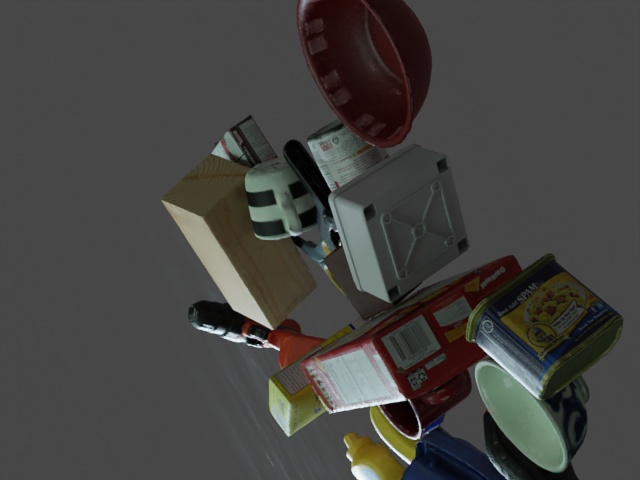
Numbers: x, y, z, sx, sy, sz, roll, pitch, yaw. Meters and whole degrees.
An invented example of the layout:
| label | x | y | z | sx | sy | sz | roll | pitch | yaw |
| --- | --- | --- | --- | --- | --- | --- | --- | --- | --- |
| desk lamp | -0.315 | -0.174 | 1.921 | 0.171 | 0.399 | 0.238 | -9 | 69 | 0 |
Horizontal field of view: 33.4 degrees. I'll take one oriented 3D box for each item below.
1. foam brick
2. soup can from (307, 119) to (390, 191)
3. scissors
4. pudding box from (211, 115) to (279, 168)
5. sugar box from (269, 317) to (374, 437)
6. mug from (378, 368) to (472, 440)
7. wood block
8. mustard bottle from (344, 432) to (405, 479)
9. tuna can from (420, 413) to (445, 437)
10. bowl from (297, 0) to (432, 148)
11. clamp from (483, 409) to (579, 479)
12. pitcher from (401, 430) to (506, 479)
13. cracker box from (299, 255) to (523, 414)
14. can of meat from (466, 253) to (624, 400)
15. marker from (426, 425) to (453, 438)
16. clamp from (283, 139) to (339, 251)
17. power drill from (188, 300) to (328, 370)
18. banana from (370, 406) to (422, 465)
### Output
| label | x | y | z | sx | sy | sz | roll | pitch | yaw |
| --- | --- | --- | --- | --- | --- | --- | --- | --- | --- |
| foam brick | 0.052 | 0.031 | 1.065 | 0.053 | 0.051 | 0.078 | -31 | 94 | 48 |
| soup can | 0.038 | -0.070 | 1.056 | 0.102 | 0.068 | 0.069 | 63 | 158 | -10 |
| scissors | -0.009 | 0.002 | 1.320 | 0.202 | 0.016 | 0.096 | 42 | 151 | 36 |
| pudding box | -0.089 | -0.096 | 1.337 | 0.090 | 0.039 | 0.114 | 56 | 161 | 0 |
| sugar box | 0.023 | 0.145 | 1.218 | 0.048 | 0.176 | 0.093 | 50 | 157 | 26 |
| mug | 0.116 | 0.157 | 1.161 | 0.093 | 0.081 | 0.117 | 61 | 158 | -6 |
| wood block | -0.097 | 0.004 | 1.338 | 0.091 | 0.090 | 0.206 | 23 | 150 | 45 |
| mustard bottle | 0.098 | 0.337 | 1.464 | 0.192 | 0.058 | 0.096 | 46 | 159 | 29 |
| tuna can | 0.109 | 0.190 | 1.266 | 0.086 | 0.033 | 0.086 | 39 | 141 | 41 |
| bowl | 0.048 | -0.164 | 0.932 | 0.162 | 0.055 | 0.162 | 46 | 155 | 29 |
| clamp | 0.226 | 0.234 | 1.021 | 0.036 | 0.164 | 0.210 | -60 | 34 | 25 |
| pitcher | 0.196 | 0.304 | 1.123 | 0.243 | 0.149 | 0.145 | 20 | 92 | 53 |
| cracker box | 0.092 | 0.097 | 1.027 | 0.072 | 0.164 | 0.214 | 60 | 158 | 2 |
| can of meat | 0.186 | 0.072 | 0.879 | 0.084 | 0.102 | 0.057 | 43 | 153 | 30 |
| marker | 0.129 | 0.223 | 1.302 | 0.121 | 0.020 | 0.020 | 40 | 151 | 40 |
| clamp | 0.028 | -0.031 | 1.169 | 0.120 | 0.039 | 0.171 | 21 | 144 | 52 |
| power drill | -0.066 | 0.131 | 1.439 | 0.188 | 0.184 | 0.057 | 22 | 96 | 52 |
| banana | 0.118 | 0.259 | 1.339 | 0.198 | 0.037 | 0.069 | 35 | 162 | 45 |
